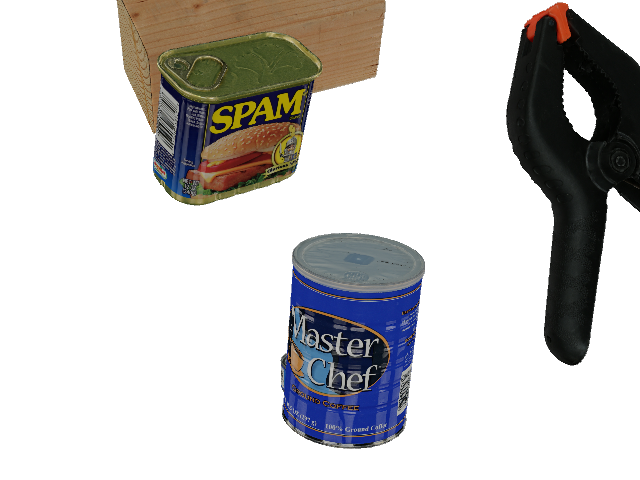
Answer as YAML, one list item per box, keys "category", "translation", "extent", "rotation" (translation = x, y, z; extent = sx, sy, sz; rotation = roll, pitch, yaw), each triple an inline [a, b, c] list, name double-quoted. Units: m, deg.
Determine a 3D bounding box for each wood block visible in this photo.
- category: "wood block"
  translation: [-0.059, -0.175, 0.910]
  extent: [0.205, 0.090, 0.091]
  rotation: [-16, -35, -17]

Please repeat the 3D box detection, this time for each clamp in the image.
- category: "clamp"
  translation: [0.132, -0.027, 0.523]
  extent: [0.120, 0.171, 0.039]
  rotation: [-32, 3, -23]

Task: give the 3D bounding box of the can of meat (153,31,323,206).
- category: "can of meat"
  translation: [-0.055, -0.077, 0.677]
  extent: [0.101, 0.084, 0.057]
  rotation: [-18, 48, -33]

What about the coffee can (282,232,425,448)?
- category: "coffee can"
  translation: [0.024, 0.077, 0.844]
  extent: [0.103, 0.140, 0.103]
  rotation: [4, 22, -2]

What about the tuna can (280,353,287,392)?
- category: "tuna can"
  translation: [-0.002, 0.149, 1.189]
  extent: [0.086, 0.034, 0.086]
  rotation: [2, 14, -1]
